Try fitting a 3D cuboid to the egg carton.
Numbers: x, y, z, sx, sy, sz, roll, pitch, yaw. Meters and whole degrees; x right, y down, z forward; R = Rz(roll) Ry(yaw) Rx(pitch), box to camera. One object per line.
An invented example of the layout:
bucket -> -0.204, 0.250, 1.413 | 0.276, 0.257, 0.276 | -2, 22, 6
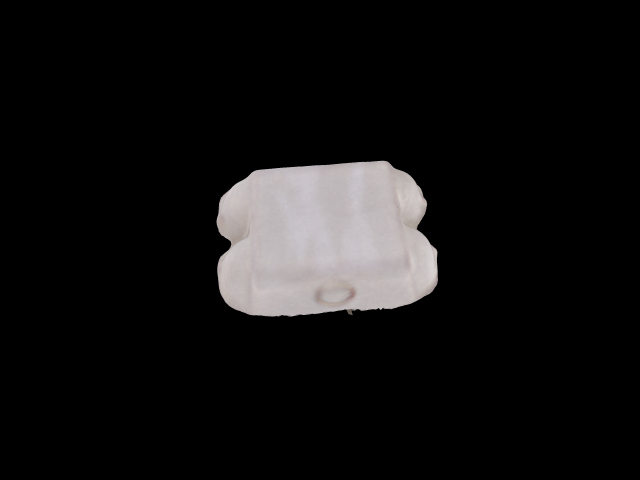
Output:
egg carton -> 0.004, 0.001, 0.400 | 0.150, 0.069, 0.107 | -5, 59, -3
